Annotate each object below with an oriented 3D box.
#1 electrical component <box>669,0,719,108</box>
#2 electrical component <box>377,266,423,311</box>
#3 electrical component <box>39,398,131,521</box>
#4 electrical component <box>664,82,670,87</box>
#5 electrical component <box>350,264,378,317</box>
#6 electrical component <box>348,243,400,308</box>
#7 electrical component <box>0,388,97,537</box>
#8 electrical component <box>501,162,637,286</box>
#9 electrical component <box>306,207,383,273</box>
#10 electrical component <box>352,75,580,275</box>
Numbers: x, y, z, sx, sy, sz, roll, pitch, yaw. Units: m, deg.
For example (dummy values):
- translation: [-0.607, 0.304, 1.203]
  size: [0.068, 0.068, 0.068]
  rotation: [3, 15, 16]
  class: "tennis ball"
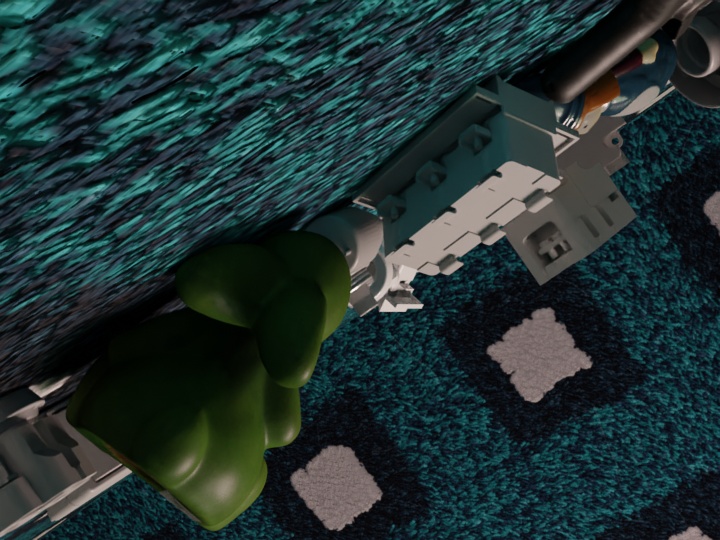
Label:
- translation: [0.253, -0.163, 0.742]
  size: [0.064, 0.099, 0.099]
  rotation: [-27, 174, -18]
  class: "electrical component"
- translation: [0.034, 0.007, 1.160]
  size: [0.042, 0.081, 0.063]
  rotation: [1, 122, -45]
  class: "electrical component"
- translation: [-0.182, 0.116, 0.712]
  size: [0.061, 0.061, 0.096]
  rotation: [-38, 175, 37]
  class: "electrical component"
- translation: [0.251, -0.177, 0.955]
  size: [0.055, 0.045, 0.045]
  rotation: [-33, 176, -35]
  class: "electrical component"
- translation: [-0.010, 0.006, 0.830]
  size: [0.048, 0.062, 0.048]
  rotation: [-35, 176, -2]
  class: "electrical component"
- translation: [0.000, 0.000, 0.893]
  size: [0.078, 0.058, 0.057]
  rotation: [-35, 179, 7]
  class: "electrical component"
- translation: [-0.178, 0.098, 0.555]
  size: [0.058, 0.057, 0.078]
  rotation: [-35, 176, 7]
  class: "electrical component"
- translation: [0.144, -0.037, 0.746]
  size: [0.050, 0.055, 0.089]
  rotation: [-37, 175, 39]
  class: "electrical component"
- translation: [-0.005, -0.021, 0.696]
  size: [0.040, 0.040, 0.078]
  rotation: [-37, 176, 29]
  class: "electrical component"
- translation: [0.062, -0.051, 0.645]
  size: [0.079, 0.063, 0.121]
  rotation: [17, 143, -30]
  class: "electrical component"
